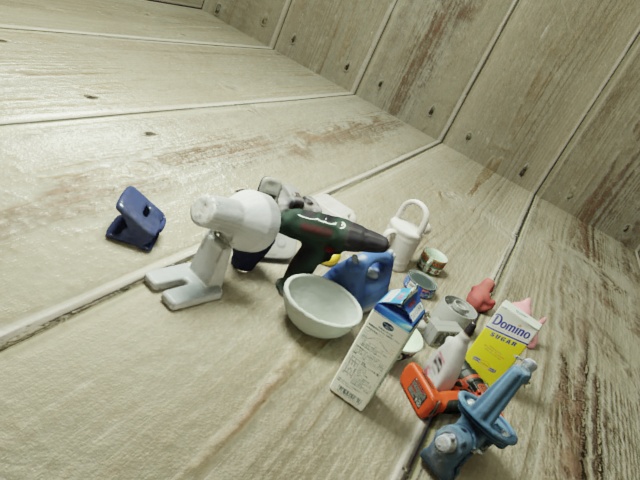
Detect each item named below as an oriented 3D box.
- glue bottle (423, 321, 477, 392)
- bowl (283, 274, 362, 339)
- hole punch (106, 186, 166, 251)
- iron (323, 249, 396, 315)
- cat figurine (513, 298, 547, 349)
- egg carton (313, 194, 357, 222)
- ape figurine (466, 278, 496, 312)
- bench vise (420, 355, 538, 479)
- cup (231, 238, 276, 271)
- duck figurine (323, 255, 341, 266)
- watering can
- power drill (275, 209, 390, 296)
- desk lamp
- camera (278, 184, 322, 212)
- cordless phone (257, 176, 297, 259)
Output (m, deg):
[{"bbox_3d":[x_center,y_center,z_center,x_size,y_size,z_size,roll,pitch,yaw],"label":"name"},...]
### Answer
[{"bbox_3d":[0.256,0.225,1.113,0.037,0.173,0.078,15,27,-21],"label":"glue bottle"},{"bbox_3d":[-0.004,0.144,1.139,0.168,0.074,0.167,21,26,-10],"label":"bowl"},{"bbox_3d":[-0.360,-0.046,1.148,0.101,0.091,0.108,20,26,-13],"label":"hole punch"},{"bbox_3d":[0.112,0.074,1.303,0.118,0.141,0.259,39,28,26],"label":"iron"},{"bbox_3d":[0.520,0.205,1.465,0.128,0.117,0.067,18,26,-16],"label":"cat figurine"},{"bbox_3d":[0.028,-0.068,1.582,0.150,0.069,0.107,33,26,14],"label":"egg carton"},{"bbox_3d":[0.438,0.143,1.536,0.076,0.092,0.077,8,31,-34],"label":"ape figurine"},{"bbox_3d":[0.275,0.297,0.938,0.121,0.219,0.208,34,26,17],"label":"bench vise"},{"bbox_3d":[-0.158,0.010,1.226,0.092,0.095,0.117,4,33,-39],"label":"cup"},{"bbox_3d":[0.013,0.005,1.408,0.104,0.086,0.078,34,26,17],"label":"duck figurine"},{"bbox_3d":[0.230,-0.022,1.536,0.100,0.194,0.173,33,26,14],"label":"watering can"},{"bbox_3d":[0.003,0.037,1.192,0.229,0.208,0.075,25,25,-3],"label":"power drill"},{"bbox_3d":[-0.190,0.006,1.065,0.117,0.213,0.204,38,28,25],"label":"desk lamp"},{"bbox_3d":[-0.082,-0.100,1.502,0.144,0.101,0.136,6,32,-36],"label":"camera"},{"bbox_3d":[-0.102,-0.050,1.287,0.148,0.185,0.094,6,31,-36],"label":"cordless phone"}]
